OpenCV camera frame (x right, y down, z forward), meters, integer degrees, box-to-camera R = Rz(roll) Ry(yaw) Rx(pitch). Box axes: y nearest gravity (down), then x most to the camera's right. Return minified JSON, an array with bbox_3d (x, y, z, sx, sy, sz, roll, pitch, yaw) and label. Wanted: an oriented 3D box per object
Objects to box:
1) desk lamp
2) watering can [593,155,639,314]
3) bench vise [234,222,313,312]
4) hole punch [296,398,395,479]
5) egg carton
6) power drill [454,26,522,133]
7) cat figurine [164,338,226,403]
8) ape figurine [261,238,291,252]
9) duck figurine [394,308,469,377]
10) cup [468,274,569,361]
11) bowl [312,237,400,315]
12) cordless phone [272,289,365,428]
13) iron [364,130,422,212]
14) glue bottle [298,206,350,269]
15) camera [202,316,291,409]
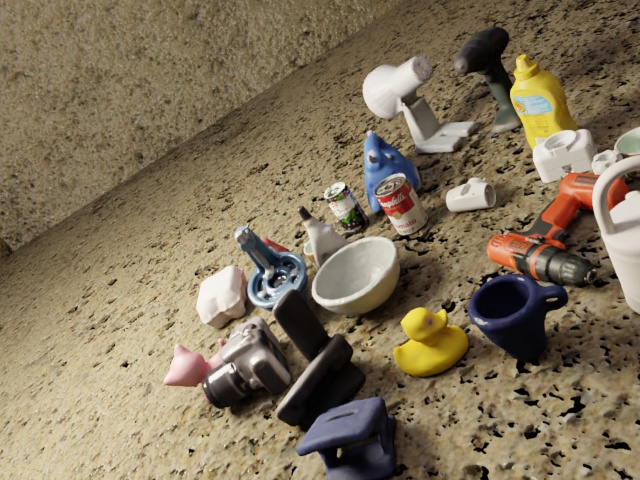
[{"bbox_3d":[0.219,-0.311,1.303,0.118,0.214,0.202,-46,28,-21],"label":"desk lamp"},{"bbox_3d":[0.373,-0.007,0.635,0.101,0.194,0.172,-33,26,5],"label":"watering can"},{"bbox_3d":[-0.104,0.053,1.067,0.121,0.220,0.206,-42,27,-14],"label":"bench vise"},{"bbox_3d":[0.033,0.246,0.729,0.108,0.091,0.101,-24,28,22],"label":"hole punch"},{"bbox_3d":[-0.210,0.122,1.247,0.107,0.069,0.150,-30,27,10],"label":"egg carton"},{"bbox_3d":[0.358,-0.334,1.184,0.075,0.209,0.230,-11,35,39],"label":"power drill"},{"bbox_3d":[-0.208,0.224,1.018,0.128,0.118,0.067,-34,26,2],"label":"cat figurine"},{"bbox_3d":[-0.106,0.033,1.247,0.076,0.092,0.077,-32,26,6],"label":"ape figurine"},{"bbox_3d":[0.143,0.134,0.793,0.104,0.086,0.077,-29,27,13],"label":"duck figurine"},{"bbox_3d":[0.255,0.100,0.708,0.117,0.095,0.092,-19,30,30],"label":"cup"},{"bbox_3d":[0.073,0.074,0.988,0.167,0.075,0.167,-27,27,16],"label":"bowl"},{"bbox_3d":[-0.033,0.171,0.824,0.093,0.185,0.148,0,43,49],"label":"cordless phone"},{"bbox_3d":[0.135,-0.173,1.252,0.118,0.142,0.258,-26,27,17],"label":"iron"},{"bbox_3d":[0.010,0.004,1.068,0.078,0.173,0.037,-29,27,13],"label":"glue bottle"},{"bbox_3d":[-0.136,0.210,0.976,0.137,0.101,0.143,-34,26,1],"label":"camera"}]
